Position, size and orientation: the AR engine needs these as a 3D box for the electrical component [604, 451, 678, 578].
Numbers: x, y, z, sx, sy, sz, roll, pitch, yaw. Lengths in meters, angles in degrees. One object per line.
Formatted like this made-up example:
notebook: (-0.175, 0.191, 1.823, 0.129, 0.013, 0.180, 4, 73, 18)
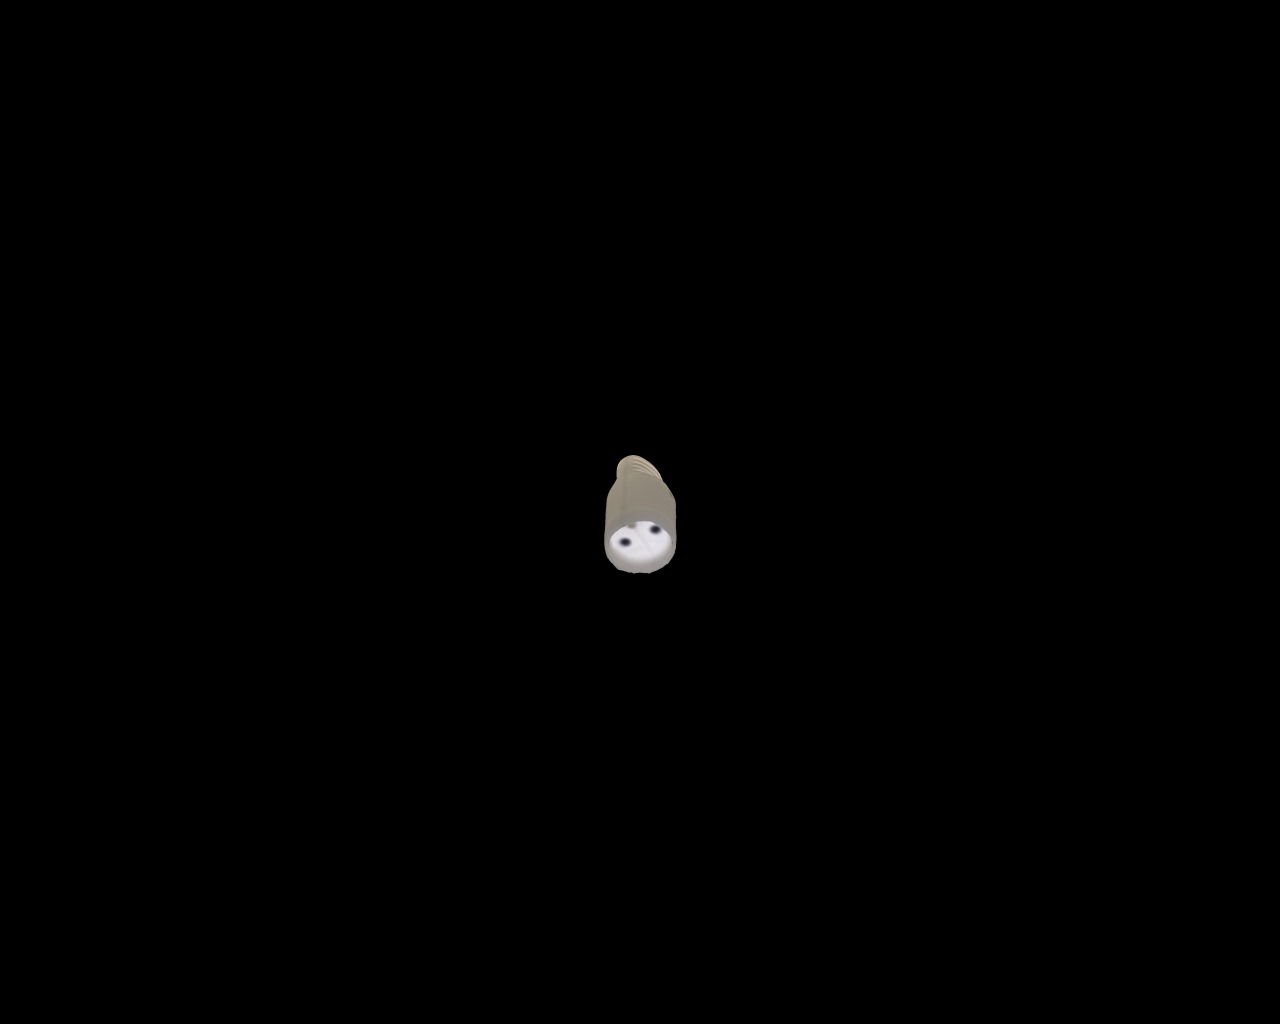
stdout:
electrical component: (0.001, -0.003, 0.650, 0.043, 0.043, 0.081, 0, 37, 0)
